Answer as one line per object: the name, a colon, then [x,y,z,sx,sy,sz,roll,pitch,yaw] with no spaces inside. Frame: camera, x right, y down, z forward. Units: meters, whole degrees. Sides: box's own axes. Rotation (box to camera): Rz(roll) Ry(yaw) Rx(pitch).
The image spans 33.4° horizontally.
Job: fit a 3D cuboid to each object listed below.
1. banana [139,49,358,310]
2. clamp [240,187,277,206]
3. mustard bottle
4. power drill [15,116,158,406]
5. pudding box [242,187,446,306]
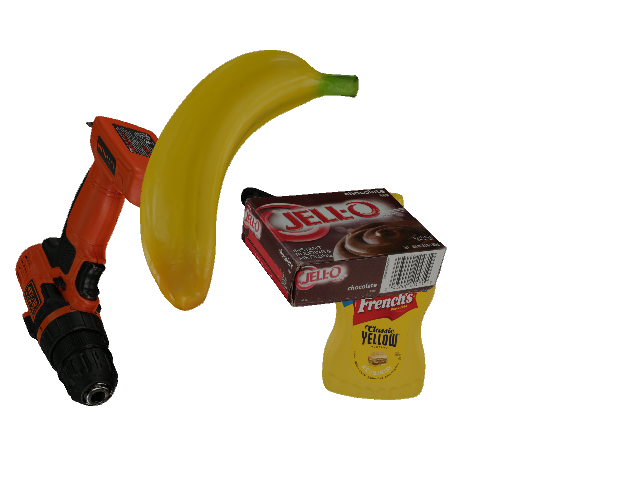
banana: [-0.046,-0.046,0.529,0.070,0.037,0.197,18,46,16]
clamp: [0.009,-0.003,1.204,0.210,0.036,0.164,14,20,-7]
mustard bottle: [0.057,0.050,0.986,0.096,0.192,0.058,5,17,-1]
power drill: [-0.174,0.012,0.839,0.057,0.188,0.185,15,25,-40]
pudding box: [0.014,0.002,0.725,0.113,0.039,0.090,-4,32,-27]
